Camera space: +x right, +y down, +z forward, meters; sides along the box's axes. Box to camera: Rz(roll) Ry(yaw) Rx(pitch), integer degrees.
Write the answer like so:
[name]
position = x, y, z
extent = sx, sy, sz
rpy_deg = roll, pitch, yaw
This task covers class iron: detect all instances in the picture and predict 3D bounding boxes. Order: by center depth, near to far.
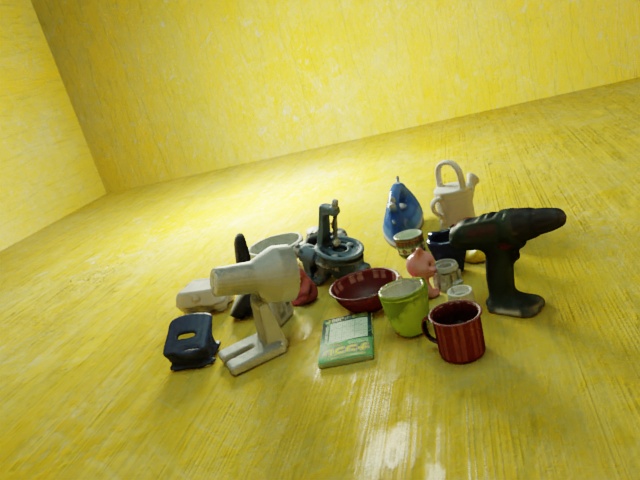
[iron]
position = 0.225, -0.088, 1.645
extent = 0.118, 0.141, 0.258
rpy_deg = -9, 19, 17

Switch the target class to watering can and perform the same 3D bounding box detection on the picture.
[watering can]
position = 0.367, -0.130, 1.569
extent = 0.100, 0.194, 0.173
rpy_deg = -1, 23, 36

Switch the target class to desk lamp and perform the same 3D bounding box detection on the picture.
[desk lamp]
position = -0.128, 0.132, 1.170
extent = 0.204, 0.214, 0.117
rpy_deg = -23, 20, -23

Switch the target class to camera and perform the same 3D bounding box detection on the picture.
[camera]
position = 0.010, 0.004, 1.612
extent = 0.143, 0.101, 0.136
rpy_deg = -14, 19, 2

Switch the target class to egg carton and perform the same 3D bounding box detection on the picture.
[egg carton]
position = -0.298, 0.146, 1.492
extent = 0.150, 0.069, 0.107
rpy_deg = -9, 19, 18

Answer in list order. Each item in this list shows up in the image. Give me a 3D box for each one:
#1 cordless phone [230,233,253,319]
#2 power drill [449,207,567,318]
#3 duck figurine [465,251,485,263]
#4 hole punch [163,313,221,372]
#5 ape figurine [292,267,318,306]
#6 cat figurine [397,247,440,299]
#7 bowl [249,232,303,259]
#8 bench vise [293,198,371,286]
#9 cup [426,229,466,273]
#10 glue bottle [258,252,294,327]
[cordless phone]
position = -0.190, 0.085, 1.399
extent = 0.094, 0.185, 0.147
rpy_deg = -14, 19, 5
[power drill]
position = 0.358, 0.035, 1.075
extent = 0.228, 0.209, 0.076
rpy_deg = 4, 26, 44
[duck figurine]
position = 0.364, 0.001, 1.365
extent = 0.077, 0.086, 0.104
rpy_deg = -16, 19, -3
[hole punch]
position = -0.277, 0.218, 1.233
extent = 0.108, 0.091, 0.101
rpy_deg = -11, 19, 11
[ape figurine]
position = -0.047, 0.108, 1.367
extent = 0.076, 0.092, 0.077
rpy_deg = -20, 19, -14
[cat figurine]
position = 0.206, 0.074, 1.226
extent = 0.067, 0.118, 0.128
rpy_deg = 5, 27, 45
[bowl]
position = -0.121, 0.042, 1.645
extent = 0.167, 0.075, 0.167
rpy_deg = -14, 19, 5
[bench vise]
position = 0.009, 0.010, 1.406
extent = 0.207, 0.220, 0.122
rpy_deg = -8, 20, 20
[cup]
position = 0.291, 0.030, 1.324
extent = 0.092, 0.095, 0.117
rpy_deg = -21, 19, -18
[glue bottle]
position = -0.109, 0.106, 1.293
extent = 0.037, 0.173, 0.078
rpy_deg = -4, 22, 31
